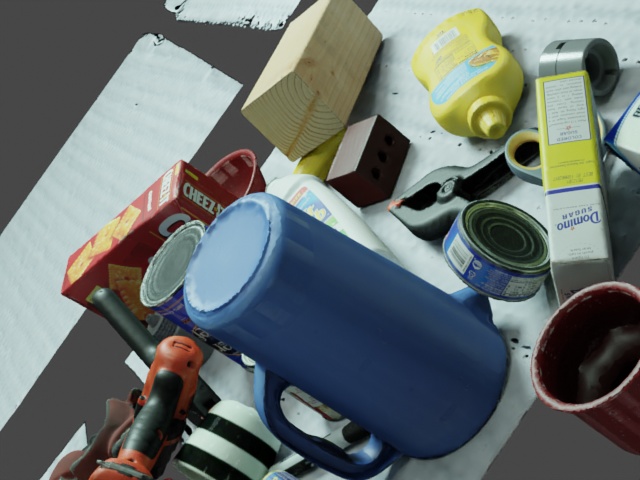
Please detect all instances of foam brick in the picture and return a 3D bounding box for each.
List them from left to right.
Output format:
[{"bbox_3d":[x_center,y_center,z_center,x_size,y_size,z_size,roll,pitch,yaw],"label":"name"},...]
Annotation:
[{"bbox_3d":[0.051,-0.083,1.128,0.051,0.053,0.078,-14,47,50],"label":"foam brick"}]

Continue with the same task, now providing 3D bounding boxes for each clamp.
[{"bbox_3d":[-0.160,0.151,1.147,0.036,0.164,0.210,-39,45,-21],"label":"clamp"},{"bbox_3d":[0.135,-0.047,0.977,0.172,0.039,0.120,0,49,52],"label":"clamp"}]

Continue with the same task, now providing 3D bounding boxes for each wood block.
[{"bbox_3d":[-0.005,-0.200,1.264,0.091,0.090,0.206,-31,24,36],"label":"wood block"}]

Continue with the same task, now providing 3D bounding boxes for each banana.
[{"bbox_3d":[-0.011,-0.057,1.211,0.070,0.037,0.197,-6,53,55],"label":"banana"}]

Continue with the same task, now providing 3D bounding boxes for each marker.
[{"bbox_3d":[0.001,0.185,0.940,0.121,0.020,0.020,-35,33,31],"label":"marker"}]

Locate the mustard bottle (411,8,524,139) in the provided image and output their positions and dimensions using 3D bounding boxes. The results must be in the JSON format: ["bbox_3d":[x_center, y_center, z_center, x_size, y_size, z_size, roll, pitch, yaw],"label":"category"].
[{"bbox_3d":[0.150,-0.154,1.049,0.096,0.058,0.191,-36,32,16],"label":"mustard bottle"}]

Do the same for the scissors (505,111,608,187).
[{"bbox_3d":[0.193,-0.033,0.869,0.096,0.016,0.201,-6,50,26],"label":"scissors"}]

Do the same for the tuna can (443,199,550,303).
[{"bbox_3d":[0.143,0.007,0.845,0.086,0.086,0.034,-90,18,-48],"label":"tuna can"}]

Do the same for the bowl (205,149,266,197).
[{"bbox_3d":[-0.114,-0.032,1.321,0.162,0.055,0.162,-38,32,28],"label":"bowl"}]

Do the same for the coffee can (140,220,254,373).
[{"bbox_3d":[-0.099,0.059,1.105,0.103,0.140,0.103,-37,32,28],"label":"coffee can"}]

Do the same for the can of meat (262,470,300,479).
[{"bbox_3d":[-0.028,0.247,0.876,0.102,0.057,0.084,-59,26,-10],"label":"can of meat"}]

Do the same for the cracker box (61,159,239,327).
[{"bbox_3d":[-0.165,0.028,1.217,0.214,0.164,0.072,-35,35,31],"label":"cracker box"}]

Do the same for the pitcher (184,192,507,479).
[{"bbox_3d":[0.013,0.074,0.808,0.145,0.242,0.149,-27,44,37],"label":"pitcher"}]

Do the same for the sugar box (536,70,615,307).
[{"bbox_3d":[0.189,-0.029,0.790,0.048,0.093,0.176,-6,52,18],"label":"sugar box"}]

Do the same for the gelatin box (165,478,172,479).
[{"bbox_3d":[-0.179,0.288,1.089,0.089,0.030,0.073,-25,39,42],"label":"gelatin box"}]

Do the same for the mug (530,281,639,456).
[{"bbox_3d":[0.193,0.082,0.694,0.093,0.081,0.117,-50,28,7],"label":"mug"}]

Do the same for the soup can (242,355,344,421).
[{"bbox_3d":[-0.012,0.109,0.957,0.069,0.102,0.068,-38,30,27],"label":"soup can"}]

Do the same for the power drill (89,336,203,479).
[{"bbox_3d":[-0.168,0.205,0.993,0.187,0.057,0.185,-74,2,-57],"label":"power drill"}]

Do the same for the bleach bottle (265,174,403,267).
[{"bbox_3d":[-0.007,0.001,1.084,0.102,0.068,0.251,-49,33,5],"label":"bleach bottle"}]
